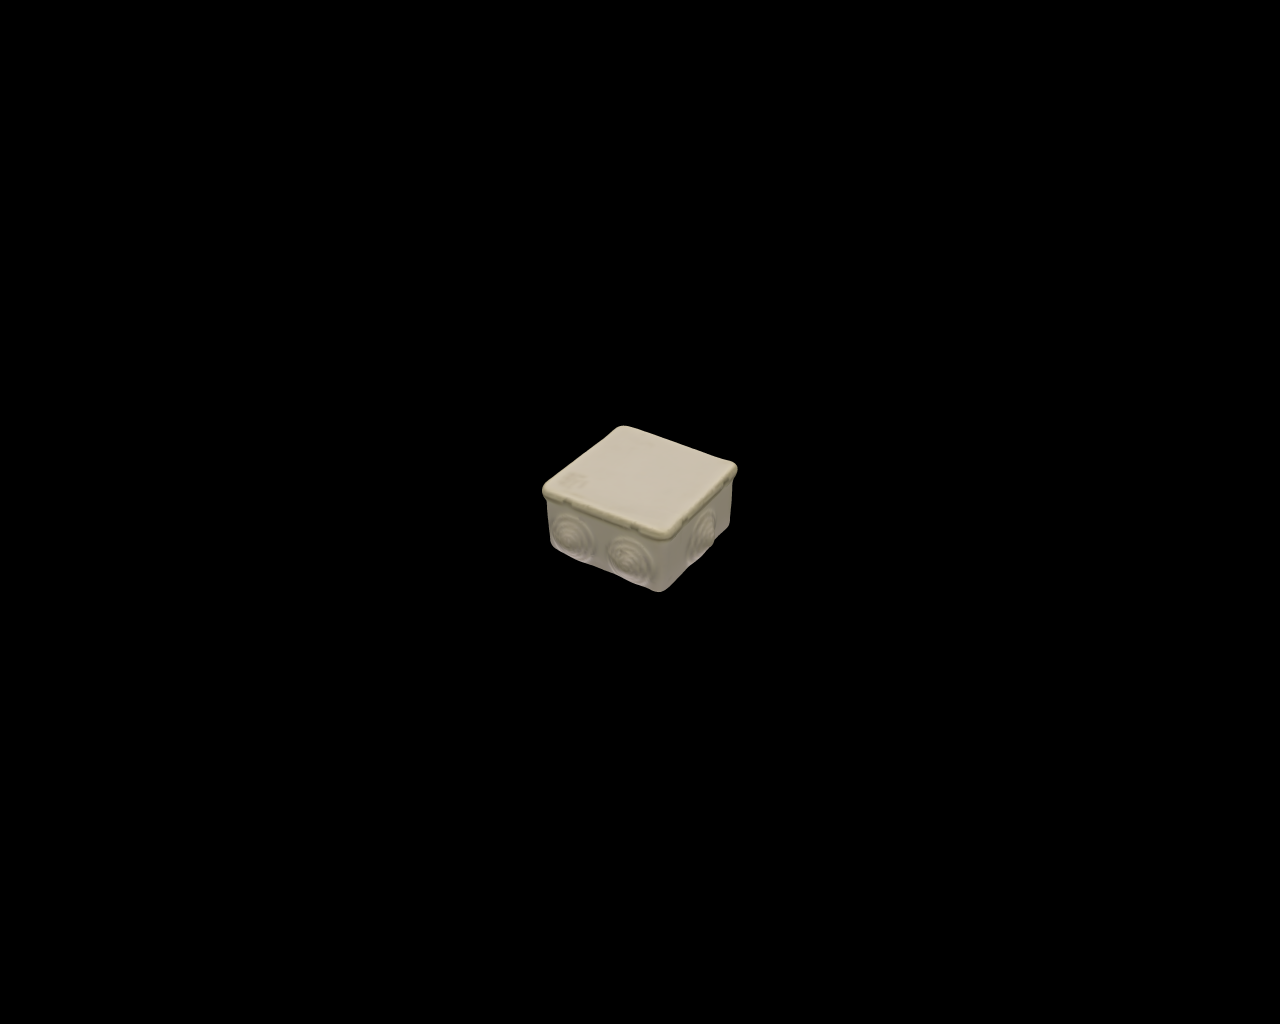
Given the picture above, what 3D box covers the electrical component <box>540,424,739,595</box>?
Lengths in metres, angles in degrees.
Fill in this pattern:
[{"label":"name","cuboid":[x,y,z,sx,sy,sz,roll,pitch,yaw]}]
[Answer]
[{"label":"electrical component","cuboid":[0.001,-0.003,0.650,0.100,0.048,0.100,21,41,26]}]
